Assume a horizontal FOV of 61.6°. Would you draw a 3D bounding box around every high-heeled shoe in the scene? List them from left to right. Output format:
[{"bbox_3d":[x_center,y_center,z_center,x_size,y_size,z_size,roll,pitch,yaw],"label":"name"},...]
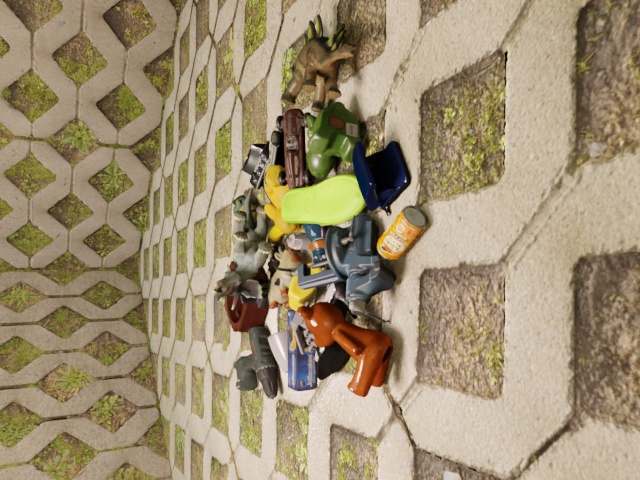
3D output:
[{"bbox_3d":[0.020,0.192,1.227,0.248,0.086,0.145,-64,35,29],"label":"high-heeled shoe"}]

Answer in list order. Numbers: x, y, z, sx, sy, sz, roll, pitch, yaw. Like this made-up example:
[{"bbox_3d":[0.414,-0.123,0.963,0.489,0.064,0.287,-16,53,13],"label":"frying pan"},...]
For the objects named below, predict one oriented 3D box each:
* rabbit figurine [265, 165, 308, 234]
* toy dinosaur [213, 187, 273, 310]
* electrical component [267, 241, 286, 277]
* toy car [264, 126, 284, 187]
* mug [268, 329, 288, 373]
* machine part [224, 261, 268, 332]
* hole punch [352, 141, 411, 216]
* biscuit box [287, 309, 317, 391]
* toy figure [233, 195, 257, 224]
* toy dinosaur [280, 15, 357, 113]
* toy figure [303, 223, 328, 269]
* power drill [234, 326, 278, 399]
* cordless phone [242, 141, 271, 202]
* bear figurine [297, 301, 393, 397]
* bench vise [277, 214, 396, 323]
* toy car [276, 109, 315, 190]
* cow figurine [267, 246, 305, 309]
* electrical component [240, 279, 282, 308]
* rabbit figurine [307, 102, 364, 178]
[{"bbox_3d":[-0.095,-0.098,1.411,0.162,0.122,0.173,152,115,-65],"label":"rabbit figurine"},{"bbox_3d":[-0.204,0.027,1.528,0.405,0.131,0.192,-89,15,-56],"label":"toy dinosaur"},{"bbox_3d":[-0.125,0.051,1.512,0.078,0.045,0.102,-56,-14,-40],"label":"electrical component"},{"bbox_3d":[-0.107,-0.224,1.485,0.056,0.073,0.201,42,126,55],"label":"toy car"},{"bbox_3d":[-0.092,0.301,1.439,0.109,0.081,0.107,-42,62,48],"label":"mug"},{"bbox_3d":[-0.233,0.176,1.706,0.201,0.087,0.201,58,140,47],"label":"machine part"},{"bbox_3d":[0.105,-0.127,1.066,0.115,0.092,0.142,-55,46,52],"label":"hole punch"},{"bbox_3d":[-0.046,0.278,1.370,0.063,0.059,0.202,-5,85,62],"label":"biscuit box"},{"bbox_3d":[-0.228,-0.081,1.709,0.180,0.082,0.089,-116,36,-45],"label":"toy figure"},{"bbox_3d":[-0.013,-0.407,1.269,0.472,0.105,0.198,12,86,68],"label":"toy dinosaur"},{"bbox_3d":[-0.003,-0.004,1.299,0.064,0.058,0.154,121,138,-69],"label":"toy figure"},{"bbox_3d":[-0.195,0.394,1.633,0.207,0.086,0.232,124,140,-52],"label":"power drill"},{"bbox_3d":[-0.144,-0.184,1.573,0.184,0.089,0.146,60,141,27],"label":"cordless phone"},{"bbox_3d":[0.042,0.207,1.079,0.196,0.120,0.131,20,98,23],"label":"bear figurine"},{"bbox_3d":[0.039,0.063,1.110,0.241,0.128,0.223,-16,64,32],"label":"bench vise"},{"bbox_3d":[-0.062,-0.216,1.300,0.089,0.053,0.202,2,95,22],"label":"toy car"},{"bbox_3d":[-0.087,0.097,1.435,0.195,0.085,0.127,127,134,-55],"label":"cow figurine"},{"bbox_3d":[-0.165,0.153,1.539,0.047,0.119,0.075,116,146,-41],"label":"electrical component"},{"bbox_3d":[0.008,-0.220,1.219,0.170,0.121,0.159,123,144,-54],"label":"rabbit figurine"}]
